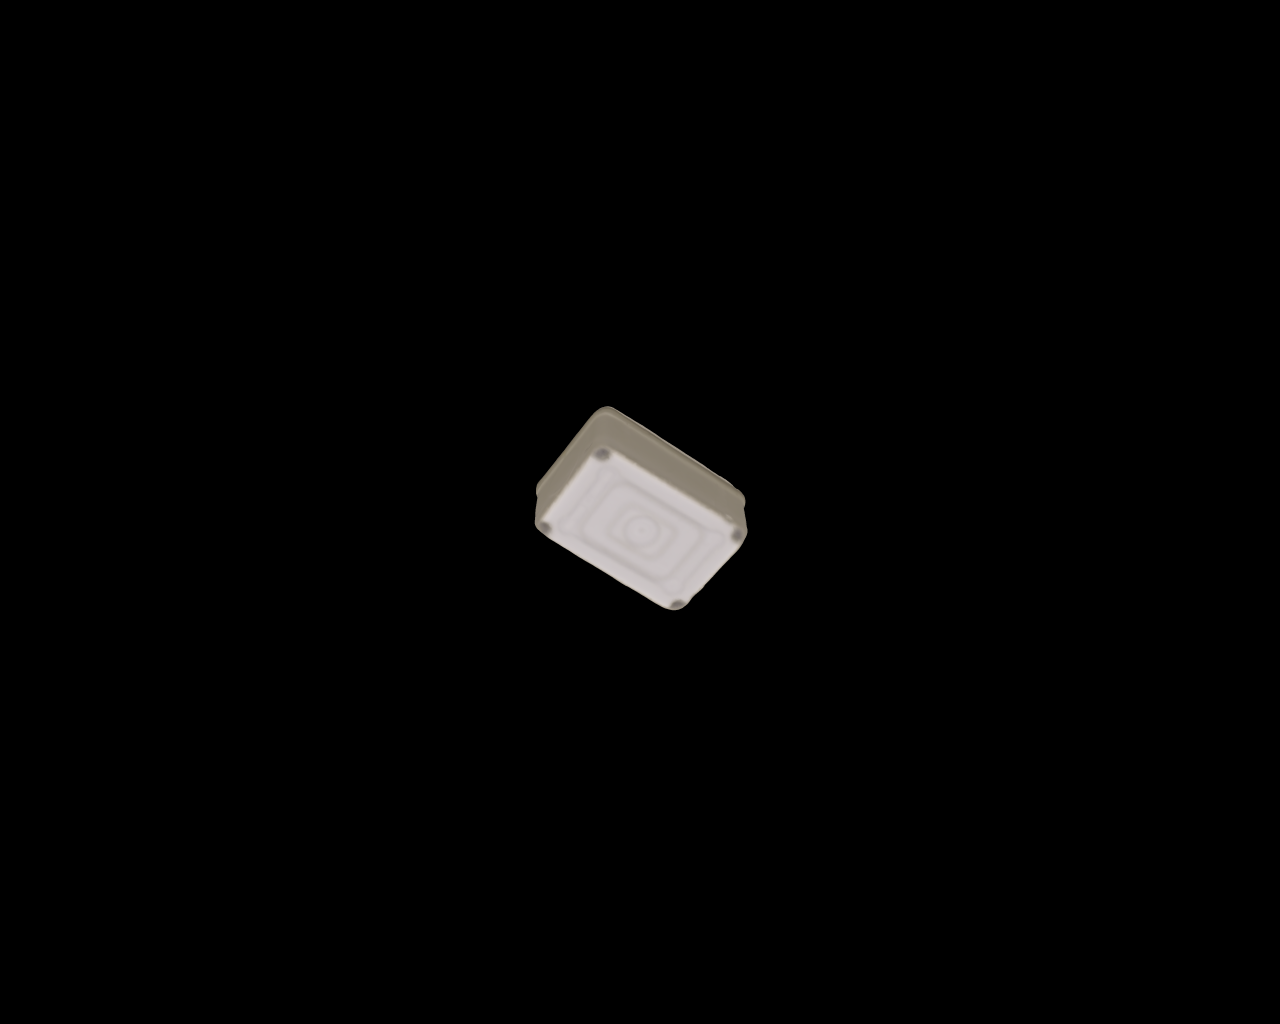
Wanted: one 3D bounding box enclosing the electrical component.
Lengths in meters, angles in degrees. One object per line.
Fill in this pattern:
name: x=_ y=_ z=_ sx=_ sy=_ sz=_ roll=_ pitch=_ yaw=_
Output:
electrical component: x=0.001 y=-0.003 z=0.650 sx=0.113 sy=0.078 sz=0.057 roll=32 pitch=26 yaw=-18
